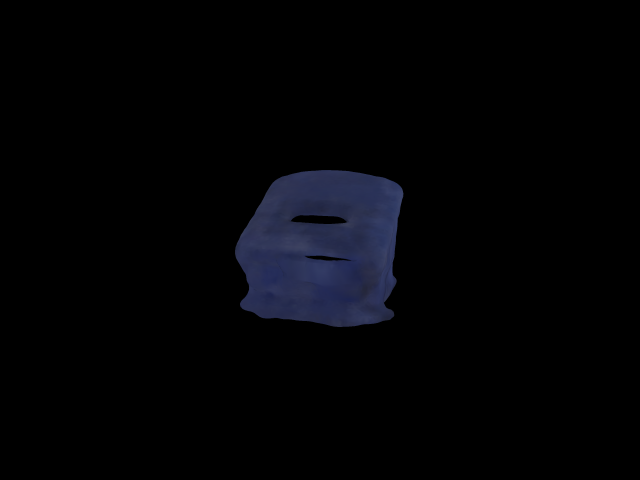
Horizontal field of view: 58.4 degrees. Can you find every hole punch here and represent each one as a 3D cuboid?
[{"bbox_3d":[0.004,0.001,0.400,0.108,0.091,0.101,4,14,15],"label":"hole punch"}]
